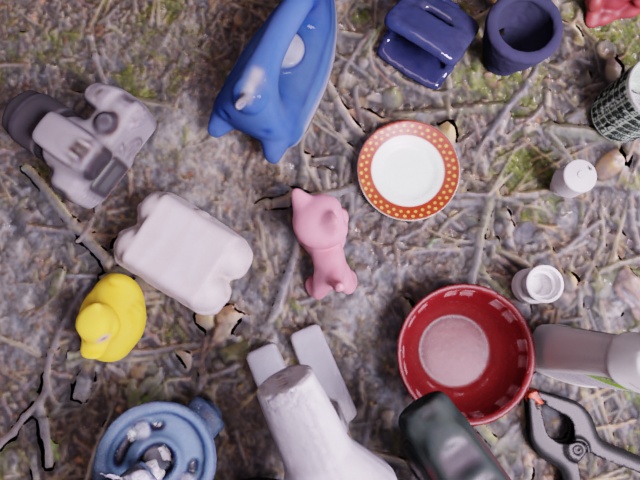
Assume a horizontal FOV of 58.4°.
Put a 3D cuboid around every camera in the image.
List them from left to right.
[{"bbox_3d":[-0.290,-0.131,0.671,0.137,0.101,0.143,34,82,2],"label":"camera"}]

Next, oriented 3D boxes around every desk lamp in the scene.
[{"bbox_3d":[-0.008,0.199,0.584,0.118,0.213,0.203,-24,84,-5],"label":"desk lamp"}]

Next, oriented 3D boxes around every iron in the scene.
[{"bbox_3d":[-0.041,-0.231,0.674,0.118,0.141,0.258,24,82,1],"label":"iron"}]

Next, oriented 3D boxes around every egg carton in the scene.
[{"bbox_3d":[-0.159,0.014,0.674,0.150,0.069,0.107,31,82,2],"label":"egg carton"}]

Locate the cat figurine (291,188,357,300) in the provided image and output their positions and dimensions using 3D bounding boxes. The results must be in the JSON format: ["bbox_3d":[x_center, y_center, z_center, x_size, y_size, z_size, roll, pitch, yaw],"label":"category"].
[{"bbox_3d":[0.006,0.002,0.658,0.067,0.117,0.128,-14,83,-4],"label":"cat figurine"}]

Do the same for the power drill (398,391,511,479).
[{"bbox_3d":[0.156,0.256,0.586,0.075,0.208,0.229,-34,85,-6],"label":"power drill"}]

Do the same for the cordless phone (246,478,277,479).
[{"bbox_3d":[-0.058,0.331,0.578,0.094,0.185,0.147,-8,83,-3],"label":"cordless phone"}]

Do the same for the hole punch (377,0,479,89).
[{"bbox_3d":[0.135,-0.263,0.712,0.108,0.091,0.101,32,82,2],"label":"hole punch"}]

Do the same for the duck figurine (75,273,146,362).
[{"bbox_3d":[-0.245,0.088,0.652,0.077,0.086,0.105,11,82,-1],"label":"duck figurine"}]

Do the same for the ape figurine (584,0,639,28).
[{"bbox_3d":[0.388,-0.321,0.730,0.078,0.092,0.076,22,82,1],"label":"ape figurine"}]

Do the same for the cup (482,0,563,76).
[{"bbox_3d":[0.242,-0.259,0.714,0.091,0.095,0.118,15,82,0],"label":"cup"}]

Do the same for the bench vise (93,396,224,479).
[{"bbox_3d":[-0.185,0.257,0.565,0.121,0.219,0.207,30,82,2],"label":"bench vise"}]
